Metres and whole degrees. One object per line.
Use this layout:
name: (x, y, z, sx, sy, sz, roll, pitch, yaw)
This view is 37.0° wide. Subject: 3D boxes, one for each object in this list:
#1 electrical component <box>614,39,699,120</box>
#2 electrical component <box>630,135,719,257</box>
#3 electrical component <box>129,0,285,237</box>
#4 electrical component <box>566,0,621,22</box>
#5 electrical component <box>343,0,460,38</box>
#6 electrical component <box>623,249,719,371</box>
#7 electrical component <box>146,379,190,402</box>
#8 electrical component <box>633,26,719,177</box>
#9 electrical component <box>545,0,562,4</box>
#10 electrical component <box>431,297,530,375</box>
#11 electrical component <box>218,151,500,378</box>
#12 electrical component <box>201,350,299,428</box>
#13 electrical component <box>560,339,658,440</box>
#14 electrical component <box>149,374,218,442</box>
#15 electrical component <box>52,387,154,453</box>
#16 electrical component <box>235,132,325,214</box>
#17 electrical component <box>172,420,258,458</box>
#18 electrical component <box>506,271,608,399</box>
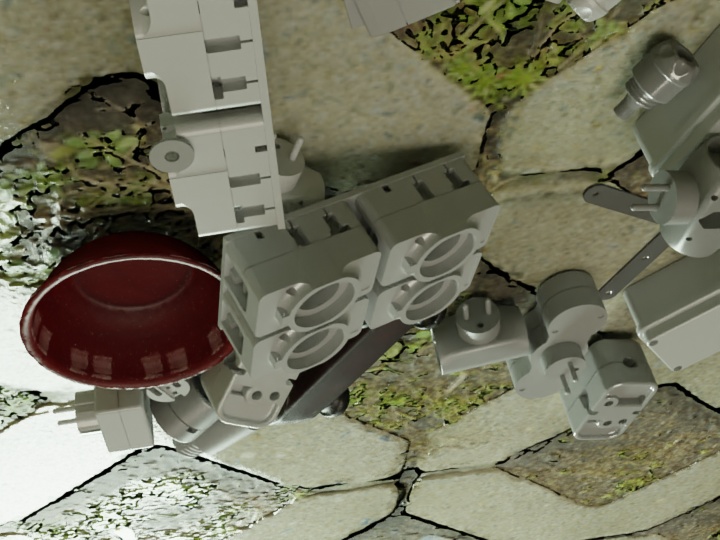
electrical component: (0.198, -0.126, 0.731, 0.035, 0.035, 0.061, 16, 135, -32)
electrical component: (0.223, -0.049, 0.729, 0.079, 0.043, 0.077, -1, 140, -15)
electrical component: (-0.086, -0.118, 0.598, 0.060, 0.105, 0.186, -9, 141, -5)
electrical component: (0.153, -0.180, 0.650, 0.061, 0.035, 0.035, -38, 135, 25)
electrical component: (0.011, -0.176, 0.591, 0.061, 0.061, 0.096, -21, 141, 9)
electrical component: (0.298, 0.031, 0.934, 0.113, 0.057, 0.078, -31, 139, 20)
electrical component: (-0.156, 0.077, 0.866, 0.040, 0.046, 0.040, -8, 141, -7)
electrical component: (0.258, -0.107, 0.753, 0.078, 0.057, 0.113, 10, 136, -27)
electrical component: (0.110, -0.191, 0.619, 0.081, 0.042, 0.063, 9, 140, -25)
electrical component: (0.100, 0.049, 0.908, 0.077, 0.044, 0.079, -13, 142, 0)
electrical component: (0.000, 0.000, 0.750, 0.186, 0.060, 0.105, -22, 151, -23)
electrical component: (-0.084, 0.069, 0.852, 0.054, 0.059, 0.095, 16, 110, -33)
electrical component: (0.230, 0.109, 1.008, 0.054, 0.059, 0.095, 2, 139, -18)
electrical component: (-0.141, 0.109, 0.904, 0.047, 0.055, 0.055, -37, 136, 22)
electrical component: (-0.215, 0.117, 0.896, 0.077, 0.047, 0.065, -8, 141, -7)
electrical component: (-0.061, -0.062, 0.724, 0.077, 0.043, 0.079, 6, 138, -23)
electrical component: (-0.131, 0.140, 0.952, 0.081, 0.043, 0.043, -32, 138, 23)
electrical component: (0.173, 0.072, 0.934, 0.052, 0.073, 0.138, 0, 140, -16)
